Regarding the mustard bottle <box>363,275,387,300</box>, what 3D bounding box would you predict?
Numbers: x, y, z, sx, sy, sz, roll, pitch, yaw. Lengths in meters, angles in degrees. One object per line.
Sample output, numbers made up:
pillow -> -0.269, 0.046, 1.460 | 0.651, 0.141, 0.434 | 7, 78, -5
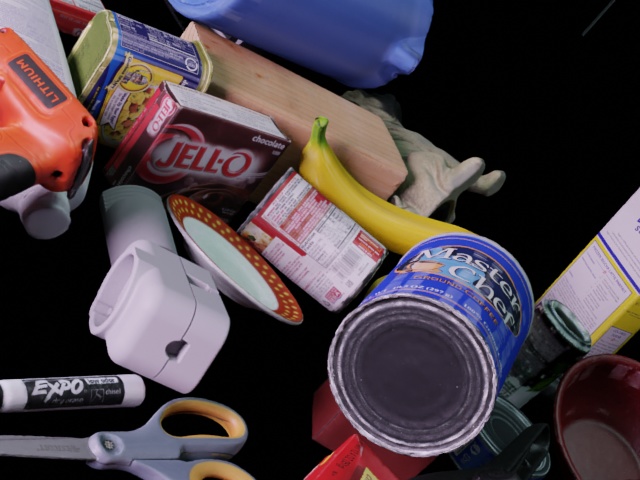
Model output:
mustard bottle -> 0.085, 0.063, 0.867 | 0.096, 0.058, 0.191 | 37, 24, 15

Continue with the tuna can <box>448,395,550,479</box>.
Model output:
tuna can -> 0.134, 0.156, 0.815 | 0.086, 0.034, 0.086 | 32, 27, -18

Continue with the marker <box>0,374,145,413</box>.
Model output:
marker -> -0.145, 0.083, 0.569 | 0.120, 0.020, 0.020 | 6, 41, -50

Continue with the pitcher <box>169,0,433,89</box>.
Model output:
pitcher -> -0.025, -0.222, 0.920 | 0.242, 0.149, 0.145 | 7, 83, -53

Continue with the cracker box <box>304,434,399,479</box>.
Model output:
cracker box -> 0.045, 0.222, 0.542 | 0.214, 0.072, 0.164 | 45, 26, 8

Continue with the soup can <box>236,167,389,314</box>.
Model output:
soup can -> -0.005, 0.001, 0.834 | 0.102, 0.069, 0.068 | 40, 25, -2

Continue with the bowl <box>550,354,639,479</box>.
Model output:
bowl -> 0.245, 0.177, 0.873 | 0.162, 0.055, 0.162 | 14, 52, -19

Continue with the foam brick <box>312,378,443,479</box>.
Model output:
foam brick -> 0.041, 0.120, 0.724 | 0.078, 0.051, 0.053 | 32, 25, -16

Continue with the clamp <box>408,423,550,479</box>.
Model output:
clamp -> 0.114, 0.164, 0.689 | 0.209, 0.036, 0.165 | -8, 8, -18

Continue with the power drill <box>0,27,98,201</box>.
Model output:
power drill -> -0.232, -0.059, 0.583 | 0.184, 0.057, 0.187 | 48, 46, 13

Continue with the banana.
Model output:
banana -> 0.050, -0.025, 0.880 | 0.197, 0.070, 0.037 | 33, 51, -25

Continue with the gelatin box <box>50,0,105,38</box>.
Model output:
gelatin box -> -0.228, -0.213, 0.920 | 0.073, 0.030, 0.089 | 13, 36, -46

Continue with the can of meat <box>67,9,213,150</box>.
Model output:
can of meat -> -0.143, -0.113, 0.793 | 0.083, 0.102, 0.057 | 15, 36, -38

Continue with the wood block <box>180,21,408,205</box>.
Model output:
wood block -> -0.038, -0.087, 0.904 | 0.205, 0.091, 0.090 | 22, 31, -34

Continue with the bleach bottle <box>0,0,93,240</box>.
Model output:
bleach bottle -> -0.215, -0.102, 0.723 | 0.102, 0.068, 0.251 | 15, 37, -40

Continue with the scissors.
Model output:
scissors -> -0.099, 0.126, 0.565 | 0.096, 0.016, 0.201 | 51, 28, 23

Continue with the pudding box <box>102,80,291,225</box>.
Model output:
pudding box -> -0.091, -0.062, 0.793 | 0.113, 0.090, 0.039 | 11, 37, -47

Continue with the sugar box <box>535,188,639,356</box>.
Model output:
sugar box -> 0.286, 0.044, 1.036 | 0.048, 0.176, 0.093 | 22, 31, -33

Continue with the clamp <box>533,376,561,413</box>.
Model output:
clamp -> 0.215, 0.125, 0.969 | 0.171, 0.039, 0.120 | 47, 26, 6

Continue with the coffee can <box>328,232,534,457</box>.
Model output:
coffee can -> 0.075, 0.062, 0.682 | 0.103, 0.103, 0.140 | 42, 25, 5
